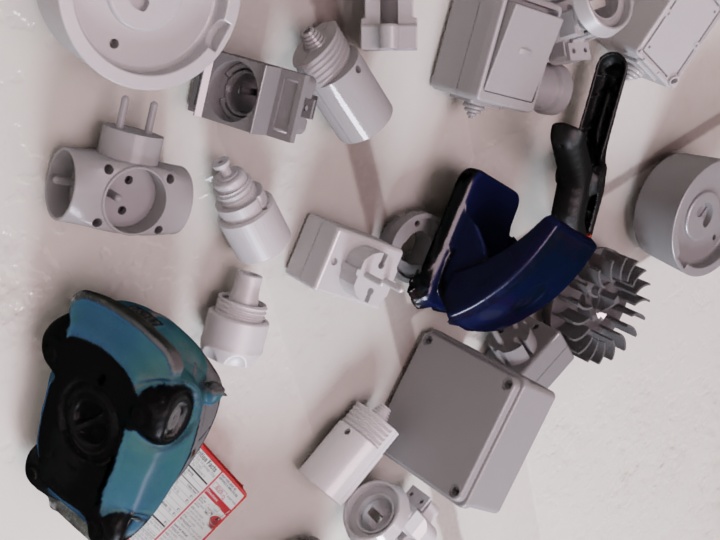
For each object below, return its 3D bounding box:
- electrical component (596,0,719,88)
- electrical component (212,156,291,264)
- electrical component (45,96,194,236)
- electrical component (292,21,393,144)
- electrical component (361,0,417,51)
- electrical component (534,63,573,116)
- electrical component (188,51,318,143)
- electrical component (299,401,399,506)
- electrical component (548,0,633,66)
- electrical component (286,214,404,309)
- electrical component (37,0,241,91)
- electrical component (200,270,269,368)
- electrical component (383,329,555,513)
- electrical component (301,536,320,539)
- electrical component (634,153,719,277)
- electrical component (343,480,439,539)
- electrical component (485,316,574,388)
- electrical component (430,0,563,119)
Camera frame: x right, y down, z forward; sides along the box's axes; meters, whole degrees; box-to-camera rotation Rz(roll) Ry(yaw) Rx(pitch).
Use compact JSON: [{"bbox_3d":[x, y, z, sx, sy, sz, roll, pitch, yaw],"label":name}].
[{"bbox_3d":[0.238,-0.197,0.876,0.062,0.061,0.096,30,95,-42],"label":"electrical component"},{"bbox_3d":[-0.075,-0.040,0.705,0.040,0.040,0.078,-39,127,-19],"label":"electrical component"},{"bbox_3d":[-0.139,-0.064,0.643,0.077,0.044,0.079,6,104,-39],"label":"electrical component"},{"bbox_3d":[-0.015,-0.128,0.714,0.043,0.043,0.081,-47,129,-13],"label":"electrical component"},{"bbox_3d":[0.020,-0.174,0.714,0.048,0.066,0.055,0,100,3],"label":"electrical component"},{"bbox_3d":[0.134,-0.141,0.829,0.046,0.040,0.040,1,107,-33],"label":"electrical component"},{"bbox_3d":[-0.063,-0.108,0.669,0.064,0.081,0.042,-5,113,-61],"label":"electrical component"},{"bbox_3d":[-0.005,0.137,0.832,0.081,0.043,0.043,-50,130,-11],"label":"electrical component"},{"bbox_3d":[0.165,-0.197,0.801,0.058,0.057,0.078,-11,94,-35],"label":"electrical component"},{"bbox_3d":[0.000,0.000,0.756,0.066,0.077,0.047,18,96,-41],"label":"electrical component"},{"bbox_3d":[-0.128,-0.159,0.601,0.108,0.060,0.108,-15,117,-33],"label":"electrical component"},{"bbox_3d":[-0.082,0.032,0.728,0.043,0.043,0.062,9,101,-40],"label":"electrical component"},{"bbox_3d":[0.080,0.118,0.848,0.056,0.109,0.108,24,92,-44],"label":"electrical component"},{"bbox_3d":[-0.071,0.263,0.801,0.150,0.089,0.061,-15,117,-33],"label":"electrical component"},{"bbox_3d":[0.295,-0.054,0.976,0.108,0.060,0.108,-15,117,-33],"label":"electrical component"},{"bbox_3d":[0.022,0.206,0.873,0.078,0.058,0.057,-49,133,-12],"label":"electrical component"},{"bbox_3d":[0.132,0.066,0.907,0.065,0.047,0.076,-46,129,-14],"label":"electrical component"},{"bbox_3d":[0.099,-0.155,0.780,0.062,0.061,0.096,5,105,-39],"label":"electrical component"}]
